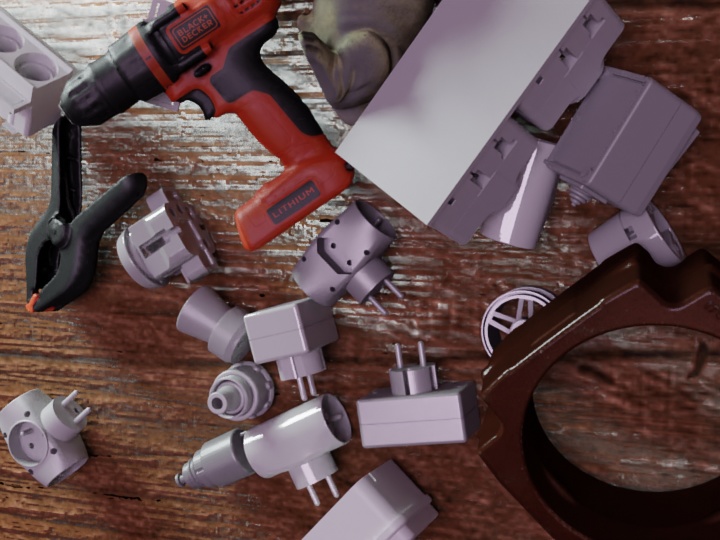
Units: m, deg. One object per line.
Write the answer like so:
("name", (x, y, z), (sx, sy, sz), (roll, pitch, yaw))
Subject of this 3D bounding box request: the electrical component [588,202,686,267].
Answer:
("electrical component", (0.193, -0.016, 0.755), (0.047, 0.055, 0.055), (-34, 84, 24))

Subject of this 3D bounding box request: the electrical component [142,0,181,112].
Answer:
("electrical component", (-0.153, -0.172, 0.858), (0.042, 0.064, 0.081), (17, 102, -4))

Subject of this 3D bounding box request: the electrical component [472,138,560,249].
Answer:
("electrical component", (0.102, -0.064, 0.788), (0.079, 0.044, 0.077), (19, 102, 17))

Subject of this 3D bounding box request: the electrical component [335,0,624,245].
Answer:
("electrical component", (0.084, -0.123, 0.750), (0.105, 0.060, 0.186), (42, 100, 38))

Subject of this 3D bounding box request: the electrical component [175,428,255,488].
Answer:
("electrical component", (-0.120, 0.162, 0.896), (0.078, 0.040, 0.040), (-27, 86, 21))

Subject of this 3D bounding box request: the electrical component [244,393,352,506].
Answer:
("electrical component", (-0.042, 0.150, 0.864), (0.077, 0.044, 0.079), (-27, 86, 21))

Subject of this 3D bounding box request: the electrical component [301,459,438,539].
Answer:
("electrical component", (-0.001, 0.210, 0.838), (0.057, 0.078, 0.113), (46, 108, 13))

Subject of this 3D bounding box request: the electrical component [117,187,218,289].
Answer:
("electrical component", (-0.161, -0.020, 0.884), (0.057, 0.058, 0.078), (-31, 85, 18))

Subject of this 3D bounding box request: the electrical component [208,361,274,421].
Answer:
("electrical component", (-0.101, 0.101, 0.871), (0.048, 0.062, 0.048), (2, 97, 20))

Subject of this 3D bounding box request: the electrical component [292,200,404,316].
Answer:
("electrical component", (0.000, 0.000, 0.833), (0.079, 0.043, 0.077), (46, 108, 10))

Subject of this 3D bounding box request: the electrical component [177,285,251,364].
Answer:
("electrical component", (-0.115, 0.045, 0.880), (0.055, 0.045, 0.045), (32, 106, 14))

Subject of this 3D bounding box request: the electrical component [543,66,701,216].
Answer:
("electrical component", (0.178, -0.081, 0.736), (0.061, 0.062, 0.096), (27, 97, -25))

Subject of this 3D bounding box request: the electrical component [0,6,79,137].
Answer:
("electrical component", (-0.306, -0.174, 0.913), (0.121, 0.079, 0.063), (39, 136, 12))

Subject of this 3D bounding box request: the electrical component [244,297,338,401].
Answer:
("electrical component", (-0.049, 0.064, 0.846), (0.047, 0.066, 0.076), (-14, 91, 21))

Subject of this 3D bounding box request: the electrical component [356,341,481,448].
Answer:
("electrical component", (0.043, 0.092, 0.825), (0.083, 0.047, 0.075), (-7, 94, 21))

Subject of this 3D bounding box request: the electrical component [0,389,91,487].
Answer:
("electrical component", (-0.268, 0.137, 0.946), (0.079, 0.044, 0.077), (-41, 81, 19))
